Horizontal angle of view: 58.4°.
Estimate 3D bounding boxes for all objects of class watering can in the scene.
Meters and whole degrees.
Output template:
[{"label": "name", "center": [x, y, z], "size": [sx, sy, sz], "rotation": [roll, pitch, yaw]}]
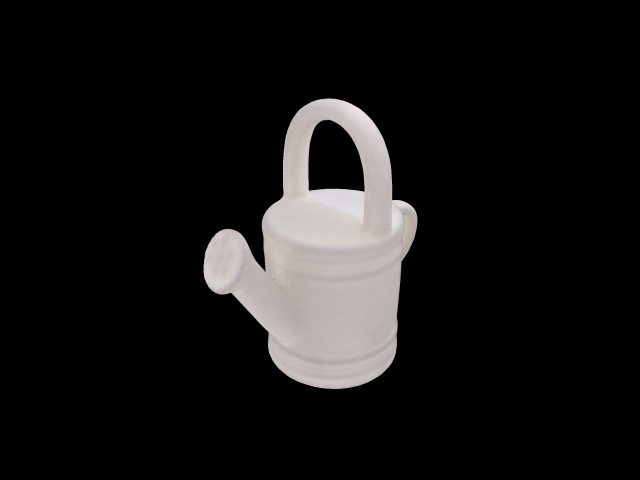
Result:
[{"label": "watering can", "center": [0.005, 0.002, 0.399], "size": [0.100, 0.194, 0.173], "rotation": [14, 31, 24]}]
